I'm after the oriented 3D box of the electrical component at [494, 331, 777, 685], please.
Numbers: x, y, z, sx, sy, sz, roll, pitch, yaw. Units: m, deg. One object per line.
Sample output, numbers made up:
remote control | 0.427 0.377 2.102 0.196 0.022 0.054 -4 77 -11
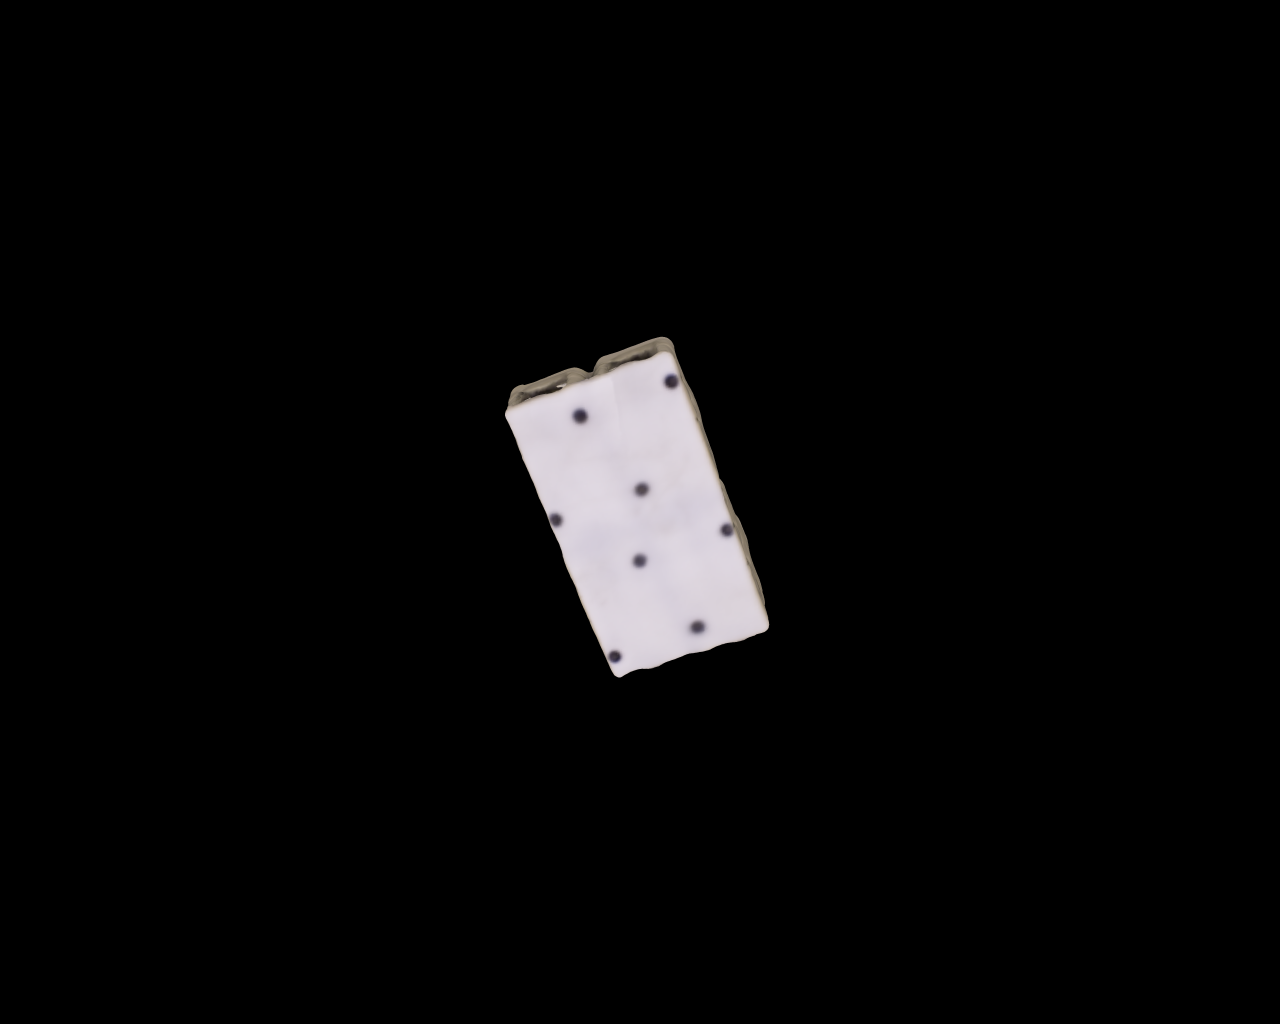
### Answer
electrical component | 0.001 -0.003 0.650 0.105 0.186 0.060 -19 20 7
